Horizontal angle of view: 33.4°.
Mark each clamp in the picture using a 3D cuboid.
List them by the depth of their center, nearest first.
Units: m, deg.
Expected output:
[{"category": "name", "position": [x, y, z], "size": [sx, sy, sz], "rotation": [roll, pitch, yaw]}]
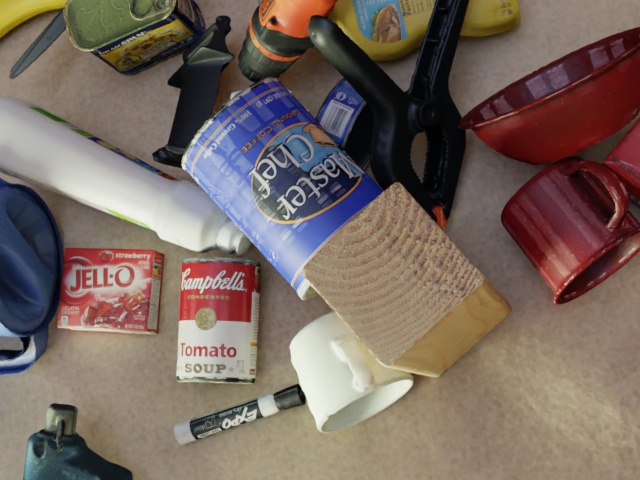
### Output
[{"category": "clamp", "position": [0.080, -0.112, 0.849], "size": [0.164, 0.210, 0.036], "rotation": [-35, 32, -27]}]

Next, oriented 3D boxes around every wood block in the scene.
[{"category": "wood block", "position": [0.072, 0.038, 0.787], "size": [0.090, 0.206, 0.091], "rotation": [-43, 73, 5]}]

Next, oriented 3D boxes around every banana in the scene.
[{"category": "banana", "position": [-0.288, -0.211, 1.012], "size": [0.198, 0.037, 0.069], "rotation": [-19, 76, 11]}]

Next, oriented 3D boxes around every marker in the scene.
[{"category": "marker", "position": [-0.066, 0.147, 0.904], "size": [0.121, 0.020, 0.020], "rotation": [-20, 77, 11]}]

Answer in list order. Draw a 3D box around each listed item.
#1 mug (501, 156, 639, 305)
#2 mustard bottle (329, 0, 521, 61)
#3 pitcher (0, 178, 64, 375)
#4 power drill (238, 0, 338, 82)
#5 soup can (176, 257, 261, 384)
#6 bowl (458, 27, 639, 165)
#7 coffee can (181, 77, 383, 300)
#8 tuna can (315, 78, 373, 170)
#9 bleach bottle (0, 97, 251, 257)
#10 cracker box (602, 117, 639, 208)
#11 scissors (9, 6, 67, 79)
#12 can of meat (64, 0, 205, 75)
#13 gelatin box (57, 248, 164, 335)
[{"category": "mug", "position": [0.196, -0.016, 0.814], "size": [0.093, 0.117, 0.081], "rotation": [-26, 68, -23]}, {"category": "mustard bottle", "position": [0.067, -0.204, 0.904], "size": [0.192, 0.058, 0.096], "rotation": [-13, 83, 13]}, {"category": "pitcher", "position": [-0.360, 0.038, 0.953], "size": [0.243, 0.145, 0.149], "rotation": [-6, 67, 18]}, {"category": "power drill", "position": [-0.029, -0.237, 0.866], "size": [0.057, 0.185, 0.187], "rotation": [2, 73, -21]}, {"category": "soup can", "position": [-0.086, 0.069, 0.897], "size": [0.068, 0.068, 0.102], "rotation": [0, 82, 15]}, {"category": "bowl", "position": [0.190, -0.103, 0.819], "size": [0.162, 0.162, 0.055], "rotation": [-28, 100, 9]}, {"category": "coffee can", "position": [-0.022, -0.039, 0.816], "size": [0.103, 0.102, 0.140], "rotation": [-44, 81, 5]}, {"category": "tuna can", "position": [0.025, -0.092, 0.883], "size": [0.034, 0.086, 0.086], "rotation": [27, 89, 19]}, {"category": "bleach bottle", "position": [-0.170, -0.047, 0.923], "size": [0.251, 0.102, 0.068], "rotation": [24, 90, 15]}, {"category": "cracker box", "position": [0.344, -0.085, 0.804], "size": [0.164, 0.072, 0.214], "rotation": [40, 92, 17]}, {"category": "scissors", "position": [-0.225, -0.240, 0.978], "size": [0.201, 0.016, 0.096], "rotation": [-35, 89, -10]}, {"category": "can of meat", "position": [-0.161, -0.194, 0.951], "size": [0.102, 0.084, 0.057], "rotation": [-21, 76, 11]}, {"category": "gelatin box", "position": [-0.186, 0.045, 0.947], "size": [0.089, 0.030, 0.073], "rotation": [2, 81, 15]}]
